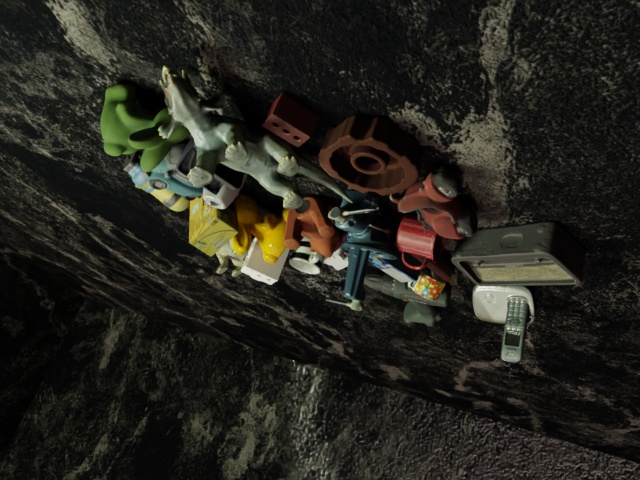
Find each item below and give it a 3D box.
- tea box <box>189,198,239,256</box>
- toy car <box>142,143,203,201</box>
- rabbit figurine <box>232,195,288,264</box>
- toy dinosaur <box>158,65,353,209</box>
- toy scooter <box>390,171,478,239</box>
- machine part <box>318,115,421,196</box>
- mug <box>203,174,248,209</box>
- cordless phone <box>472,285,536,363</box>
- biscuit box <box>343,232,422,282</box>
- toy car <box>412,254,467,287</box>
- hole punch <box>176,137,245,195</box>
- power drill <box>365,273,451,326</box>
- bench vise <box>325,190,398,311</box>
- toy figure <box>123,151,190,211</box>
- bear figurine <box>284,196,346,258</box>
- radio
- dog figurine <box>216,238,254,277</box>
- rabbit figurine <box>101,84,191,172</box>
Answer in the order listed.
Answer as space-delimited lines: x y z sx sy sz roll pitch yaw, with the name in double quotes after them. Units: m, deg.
-0.247 -0.056 1.244 0.098 0.170 0.068 -39 127 21 "tea box"
-0.301 -0.157 1.178 0.103 0.109 0.161 -22 145 34 "toy car"
-0.150 -0.031 1.307 0.173 0.162 0.122 41 167 -5 "rabbit figurine"
-0.128 -0.167 0.978 0.404 0.192 0.131 20 125 -38 "toy dinosaur"
0.209 -0.061 0.997 0.135 0.075 0.183 -5 146 30 "toy scooter"
0.089 -0.146 0.940 0.179 0.056 0.179 16 157 7 "machine part"
-0.211 -0.127 1.158 0.081 0.107 0.109 13 158 12 "mug"
0.428 0.195 1.269 0.147 0.184 0.088 1 155 38 "cordless phone"
0.151 0.030 1.278 0.202 0.063 0.059 32 155 -26 "biscuit box"
0.263 0.047 1.236 0.202 0.053 0.089 34 169 -32 "toy car"
-0.210 -0.160 1.068 0.092 0.116 0.142 -14 143 44 "hole punch"
0.250 0.158 1.482 0.232 0.086 0.207 6 146 24 "power drill"
0.086 0.024 1.112 0.129 0.240 0.223 9 173 28 "bench vise"
-0.388 -0.138 1.300 0.180 0.089 0.082 32 163 -32 "toy figure"
-0.002 -0.007 1.238 0.120 0.132 0.195 -18 139 11 "bear figurine"
0.389 0.033 1.075 0.131 0.073 0.230 35 152 -33 "radio"
-0.253 -0.009 1.476 0.191 0.121 0.172 53 -167 26 "dog figurine"
-0.325 -0.219 1.023 0.170 0.159 0.121 -2 143 12 "rabbit figurine"
